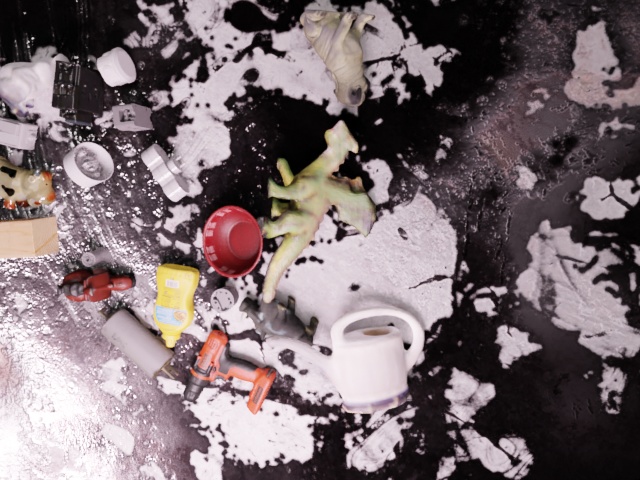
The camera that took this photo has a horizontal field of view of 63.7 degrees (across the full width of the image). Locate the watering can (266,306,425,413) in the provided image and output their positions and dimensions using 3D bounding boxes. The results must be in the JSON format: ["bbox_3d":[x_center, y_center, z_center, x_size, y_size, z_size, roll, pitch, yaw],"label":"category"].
[{"bbox_3d":[0.068,0.266,1.115,0.348,0.104,0.224,-9,91,-11],"label":"watering can"}]

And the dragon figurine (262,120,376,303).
[{"bbox_3d":[0.003,-0.057,1.127,0.243,0.123,0.408,5,96,0],"label":"dragon figurine"}]

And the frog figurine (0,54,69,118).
[{"bbox_3d":[-0.659,-0.377,1.181,0.122,0.139,0.158,42,101,-14],"label":"frog figurine"}]
